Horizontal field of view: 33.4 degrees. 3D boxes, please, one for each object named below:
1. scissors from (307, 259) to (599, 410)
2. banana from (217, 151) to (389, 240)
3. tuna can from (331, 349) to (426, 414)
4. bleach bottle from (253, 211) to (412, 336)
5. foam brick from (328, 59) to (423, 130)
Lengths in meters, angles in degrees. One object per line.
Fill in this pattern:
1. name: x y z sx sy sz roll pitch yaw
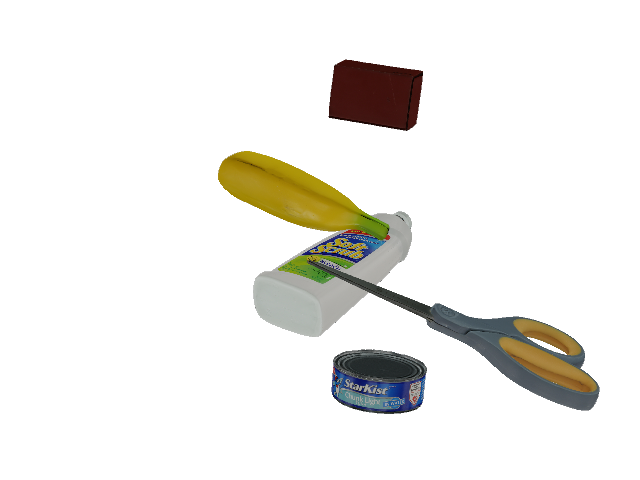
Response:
1. scissors: 0.095 0.051 0.710 0.202 0.016 0.096 29 23 17
2. banana: -0.034 -0.036 0.781 0.069 0.037 0.198 39 -8 -37
3. tuna can: 0.053 0.128 0.972 0.086 0.034 0.086 5 11 -1
4. bleach bottle: 0.031 0.025 1.313 0.103 0.068 0.250 18 35 29
5. foam brick: 0.052 -0.137 1.001 0.078 0.051 0.053 11 17 13
